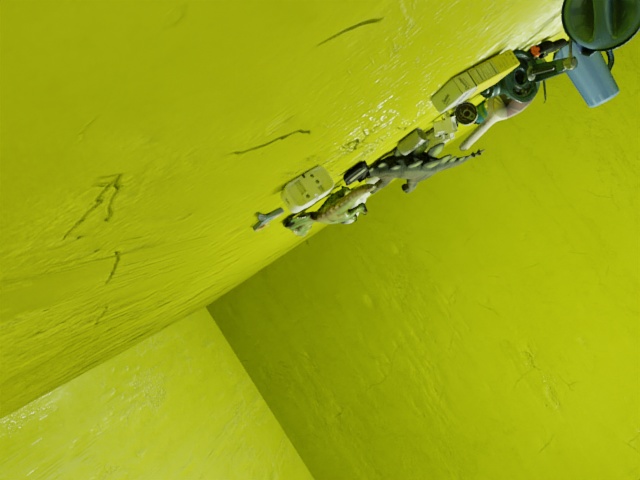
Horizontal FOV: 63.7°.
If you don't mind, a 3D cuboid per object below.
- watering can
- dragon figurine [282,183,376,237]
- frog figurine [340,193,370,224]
[{"bbox_3d":[0.553,-0.406,1.576,0.344,0.104,0.227,-54,179,16],"label":"watering can"},{"bbox_3d":[0.005,-0.079,1.574,0.244,0.123,0.405,-24,174,-18],"label":"dragon figurine"},{"bbox_3d":[0.130,-0.135,2.016,0.160,0.125,0.135,-22,156,-9],"label":"frog figurine"}]
